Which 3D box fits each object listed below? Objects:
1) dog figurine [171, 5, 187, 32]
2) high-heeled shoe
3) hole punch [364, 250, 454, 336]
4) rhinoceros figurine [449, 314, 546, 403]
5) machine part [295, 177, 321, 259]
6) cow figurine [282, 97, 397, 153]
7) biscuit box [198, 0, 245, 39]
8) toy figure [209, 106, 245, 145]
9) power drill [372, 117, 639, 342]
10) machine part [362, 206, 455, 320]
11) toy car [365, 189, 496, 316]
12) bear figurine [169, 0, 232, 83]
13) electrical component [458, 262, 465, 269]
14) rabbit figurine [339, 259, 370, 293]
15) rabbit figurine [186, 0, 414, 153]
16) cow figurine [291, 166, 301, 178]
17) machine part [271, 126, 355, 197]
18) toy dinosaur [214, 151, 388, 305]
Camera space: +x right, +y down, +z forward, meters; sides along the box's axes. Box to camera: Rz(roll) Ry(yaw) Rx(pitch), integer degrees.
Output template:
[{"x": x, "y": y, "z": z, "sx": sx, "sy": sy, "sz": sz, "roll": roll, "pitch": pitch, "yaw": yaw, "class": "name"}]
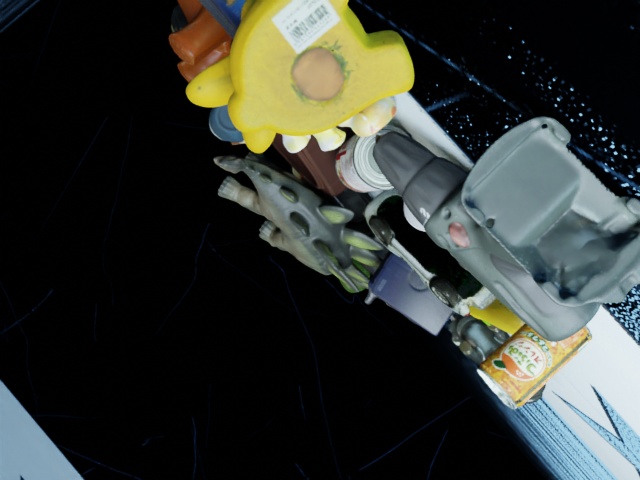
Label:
[{"x": -0.166, "y": -0.295, "z": 0.903, "sx": 0.219, "sy": 0.108, "sz": 0.191, "roll": 52, "pitch": -177, "yaw": 35, "class": "dog figurine"}, {"x": 0.056, "y": -0.038, "z": 0.903, "sx": 0.248, "sy": 0.086, "sz": 0.145, "roll": 65, "pitch": -167, "yaw": -7, "class": "high-heeled shoe"}, {"x": 0.142, "y": 0.058, "z": 0.745, "sx": 0.116, "sy": 0.142, "sz": 0.092, "roll": 35, "pitch": -179, "yaw": -9, "class": "hole punch"}, {"x": 0.281, "y": 0.176, "z": 0.862, "sx": 0.112, "sy": 0.073, "sz": 0.191, "roll": 36, "pitch": -176, "yaw": -41, "class": "rhinoceros figurine"}, {"x": 0.005, "y": -0.038, "z": 0.988, "sx": 0.056, "sy": 0.179, "sz": 0.179, "roll": 6, "pitch": 150, "yaw": 35, "class": "machine part"}, {"x": 0.002, "y": -0.142, "z": 0.530, "sx": 0.167, "sy": 0.068, "sz": 0.098, "roll": 9, "pitch": 140, "yaw": 56, "class": "cow figurine"}, {"x": -0.100, "y": -0.271, "z": 0.572, "sx": 0.202, "sy": 0.059, "sz": 0.063, "roll": 49, "pitch": 176, "yaw": -1, "class": "biscuit box"}, {"x": -0.116, "y": -0.158, "z": 0.712, "sx": 0.154, "sy": 0.058, "sz": 0.064, "roll": -136, "pitch": 43, "yaw": -80, "class": "toy figure"}, {"x": 0.124, "y": -0.017, "z": 0.396, "sx": 0.232, "sy": 0.086, "sz": 0.207, "roll": 47, "pitch": 174, "yaw": 6, "class": "power drill"}, {"x": 0.149, "y": 0.041, "z": 0.889, "sx": 0.243, "sy": 0.079, "sz": 0.079, "roll": 49, "pitch": 177, "yaw": -10, "class": "machine part"}, {"x": 0.135, "y": 0.009, "z": 0.663, "sx": 0.202, "sy": 0.073, "sz": 0.056, "roll": 47, "pitch": 174, "yaw": 30, "class": "toy car"}, {"x": -0.179, "y": -0.308, "z": 0.657, "sx": 0.196, "sy": 0.132, "sz": 0.120, "roll": 43, "pitch": 171, "yaw": -6, "class": "bear figurine"}, {"x": 0.142, "y": -0.009, "z": 0.589, "sx": 0.102, "sy": 0.045, "sz": 0.078, "roll": 47, "pitch": 176, "yaw": 31, "class": "electrical component"}, {"x": 0.083, "y": 0.031, "z": 1.103, "sx": 0.159, "sy": 0.121, "sz": 0.170, "roll": 67, "pitch": -156, "yaw": -19, "class": "rabbit figurine"}, {"x": -0.020, "y": -0.144, "z": 0.433, "sx": 0.121, "sy": 0.162, "sz": 0.173, "roll": 36, "pitch": -159, "yaw": -28, "class": "rabbit figurine"}, {"x": 0.004, "y": -0.103, "z": 1.116, "sx": 0.194, "sy": 0.085, "sz": 0.127, "roll": 54, "pitch": 176, "yaw": -39, "class": "cow figurine"}, {"x": -0.030, "y": -0.164, "z": 0.735, "sx": 0.202, "sy": 0.087, "sz": 0.200, "roll": 45, "pitch": 176, "yaw": 36, "class": "machine part"}, {"x": -0.002, "y": -0.002, "z": 0.811, "sx": 0.199, "sy": 0.105, "sz": 0.470, "roll": 35, "pitch": 178, "yaw": 35, "class": "toy dinosaur"}]
